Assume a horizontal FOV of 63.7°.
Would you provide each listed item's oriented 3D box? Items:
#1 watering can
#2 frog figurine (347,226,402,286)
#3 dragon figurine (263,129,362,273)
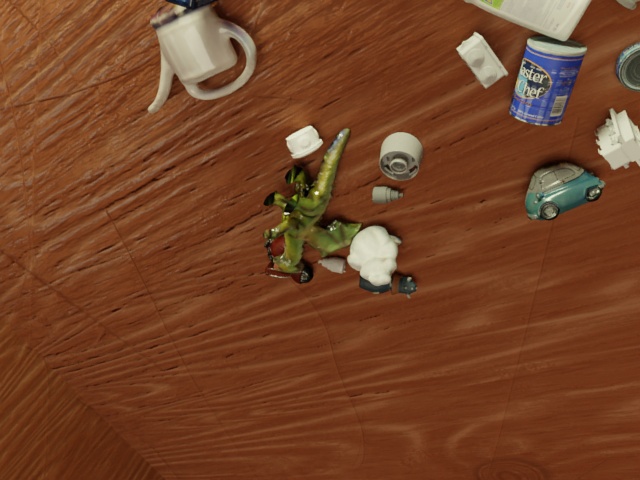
[{"bbox_3d":[-0.306,-0.414,1.163,0.346,0.221,0.106,-11,28,26],"label":"watering can"},{"bbox_3d":[0.130,0.044,1.282,0.136,0.121,0.163,-13,27,27],"label":"frog figurine"},{"bbox_3d":[0.004,-0.065,1.295,0.240,0.406,0.125,34,19,-35],"label":"dragon figurine"}]
